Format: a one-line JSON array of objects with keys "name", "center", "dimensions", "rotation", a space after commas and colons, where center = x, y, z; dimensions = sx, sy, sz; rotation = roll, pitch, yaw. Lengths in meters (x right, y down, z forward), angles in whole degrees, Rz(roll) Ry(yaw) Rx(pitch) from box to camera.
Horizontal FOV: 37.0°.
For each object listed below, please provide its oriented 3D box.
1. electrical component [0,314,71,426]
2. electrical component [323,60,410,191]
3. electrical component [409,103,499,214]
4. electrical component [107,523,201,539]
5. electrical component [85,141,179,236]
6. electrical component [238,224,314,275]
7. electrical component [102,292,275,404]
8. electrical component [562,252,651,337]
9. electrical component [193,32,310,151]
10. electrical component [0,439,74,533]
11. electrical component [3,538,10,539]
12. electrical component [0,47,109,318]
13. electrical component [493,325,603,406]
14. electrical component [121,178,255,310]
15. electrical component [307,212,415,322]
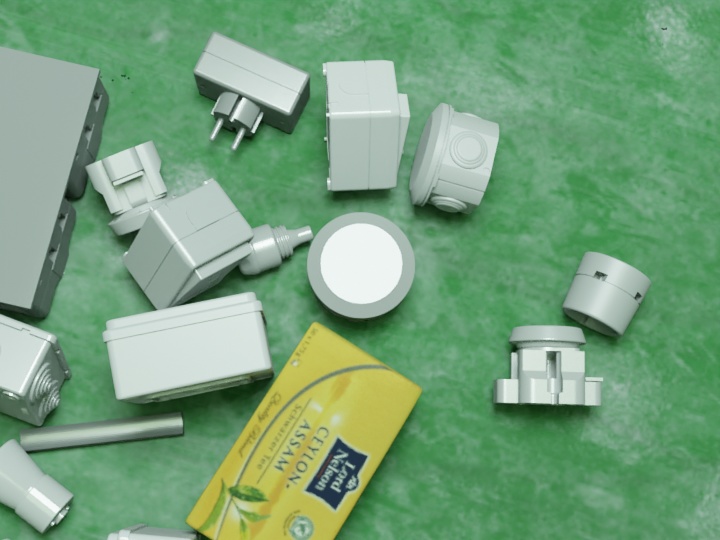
[{"name": "electrical component", "center": [-0.262, 0.067, 0.769], "dimensions": [0.100, 0.099, 0.048], "rotation": [20, 66, 2]}, {"name": "electrical component", "center": [0.004, -0.105, 0.821], "dimensions": [0.061, 0.096, 0.061], "rotation": [-3, 50, -3]}, {"name": "electrical component", "center": [0.071, -0.084, 0.823], "dimensions": [0.051, 0.080, 0.080], "rotation": [15, 79, -5]}, {"name": "electrical component", "center": [-0.144, 0.232, 0.736], "dimensions": [0.056, 0.108, 0.108], "rotation": [6, 79, -4]}, {"name": "electrical component", "center": [-0.171, -0.061, 0.813], "dimensions": [0.058, 0.078, 0.057], "rotation": [-23, 99, -8]}, {"name": "electrical component", "center": [-0.066, -0.019, 0.827], "dimensions": [0.061, 0.035, 0.035], "rotation": [-19, 80, -8]}, {"name": "electrical component", "center": [-0.119, 0.059, 0.772], "dimensions": [0.109, 0.108, 0.056], "rotation": [-11, 82, -5]}, {"name": "electrical component", "center": [0.187, 0.020, 0.821], "dimensions": [0.055, 0.055, 0.047], "rotation": [27, 83, 3]}, {"name": "electrical component", "center": [-0.092, -0.130, 0.841], "dimensions": [0.083, 0.047, 0.075], "rotation": [24, 79, 2]}, {"name": "electrical component", "center": [-0.242, 0.160, 0.781], "dimensions": [0.065, 0.044, 0.044], "rotation": [38, 80, 0]}, {"name": "electrical component", "center": [-0.274, 0.241, 0.757], "dimensions": [0.077, 0.043, 0.079], "rotation": [-21, 67, -6]}, {"name": "electrical component", "center": [-0.267, -0.067, 0.814], "dimensions": [0.105, 0.060, 0.186], "rotation": [13, 79, 0]}, {"name": "electrical component", "center": [0.141, 0.072, 0.807], "dimensions": [0.078, 0.058, 0.057], "rotation": [2, 81, -2]}, {"name": "electrical component", "center": [-0.128, -0.011, 0.796], "dimensions": [0.062, 0.096, 0.061], "rotation": [-31, 81, -38]}, {"name": "electrical component", "center": [0.000, 0.000, 0.817], "dimensions": [0.080, 0.051, 0.080], "rotation": [0, 79, -2]}]
